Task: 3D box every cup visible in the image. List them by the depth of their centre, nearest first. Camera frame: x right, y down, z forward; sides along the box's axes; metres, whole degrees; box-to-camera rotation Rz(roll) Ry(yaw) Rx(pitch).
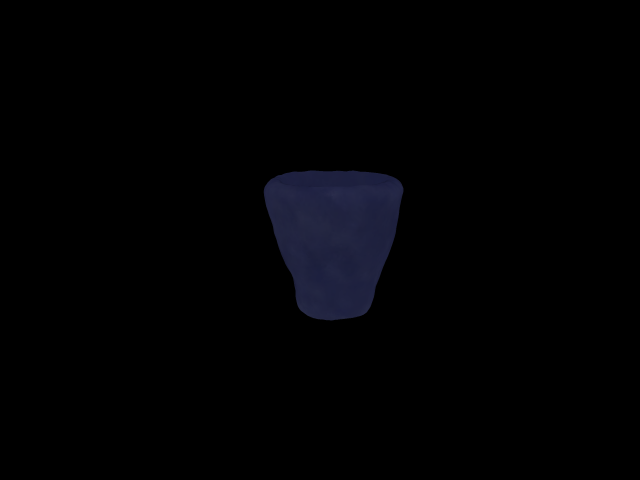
[{"bbox_3d":[0.004,0.001,0.400,0.092,0.095,0.117,-6,15,-23],"label":"cup"}]
